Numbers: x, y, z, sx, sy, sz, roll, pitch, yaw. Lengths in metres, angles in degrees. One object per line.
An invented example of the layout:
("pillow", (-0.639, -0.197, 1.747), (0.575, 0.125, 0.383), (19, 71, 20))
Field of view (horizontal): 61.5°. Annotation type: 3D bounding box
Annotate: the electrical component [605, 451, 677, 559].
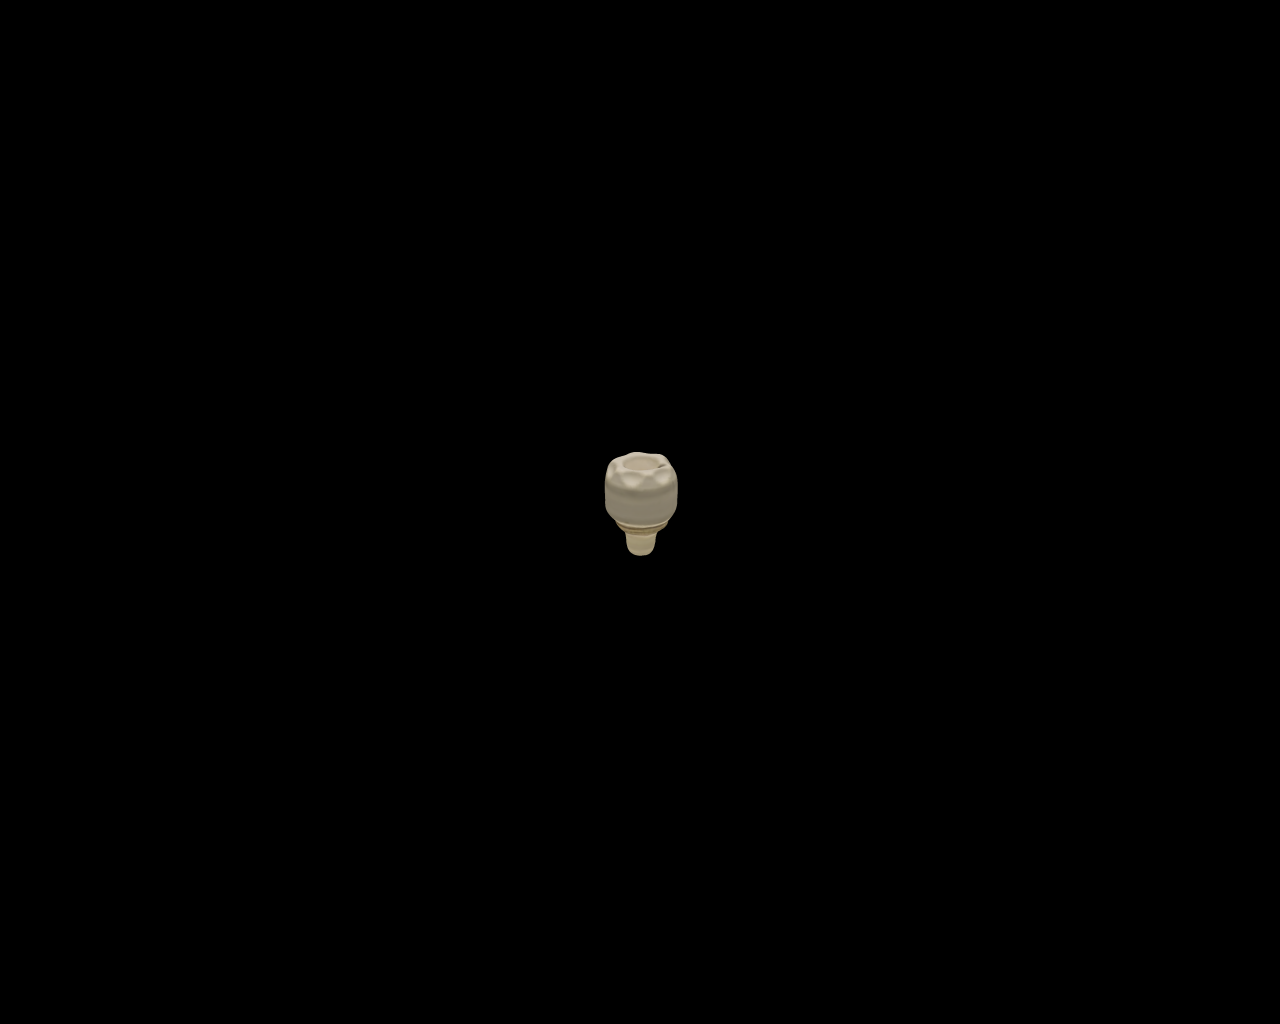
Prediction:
("electrical component", (0.001, -0.003, 0.650), (0.043, 0.062, 0.043), (0, 25, 0))
